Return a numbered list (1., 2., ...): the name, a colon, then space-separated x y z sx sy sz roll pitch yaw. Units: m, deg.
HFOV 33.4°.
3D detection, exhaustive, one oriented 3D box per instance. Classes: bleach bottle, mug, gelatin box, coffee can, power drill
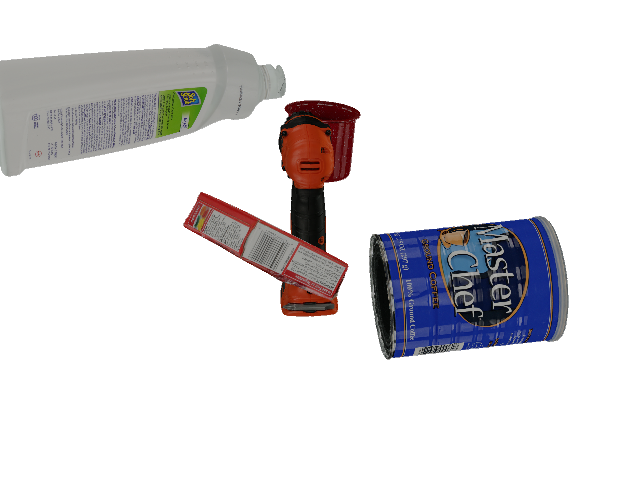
1. bleach bottle: -0.154 -0.120 0.927 0.250 0.068 0.103 -9 -31 -19
2. mug: 0.005 -0.125 1.328 0.093 0.081 0.117 15 24 24
3. gelatin box: -0.036 0.004 0.711 0.089 0.030 0.073 27 -1 -41
4. coffee can: 0.117 0.038 0.865 0.140 0.103 0.103 -6 0 -4
5. power drill: -0.015 -0.030 1.068 0.057 0.188 0.184 -2 17 -1
